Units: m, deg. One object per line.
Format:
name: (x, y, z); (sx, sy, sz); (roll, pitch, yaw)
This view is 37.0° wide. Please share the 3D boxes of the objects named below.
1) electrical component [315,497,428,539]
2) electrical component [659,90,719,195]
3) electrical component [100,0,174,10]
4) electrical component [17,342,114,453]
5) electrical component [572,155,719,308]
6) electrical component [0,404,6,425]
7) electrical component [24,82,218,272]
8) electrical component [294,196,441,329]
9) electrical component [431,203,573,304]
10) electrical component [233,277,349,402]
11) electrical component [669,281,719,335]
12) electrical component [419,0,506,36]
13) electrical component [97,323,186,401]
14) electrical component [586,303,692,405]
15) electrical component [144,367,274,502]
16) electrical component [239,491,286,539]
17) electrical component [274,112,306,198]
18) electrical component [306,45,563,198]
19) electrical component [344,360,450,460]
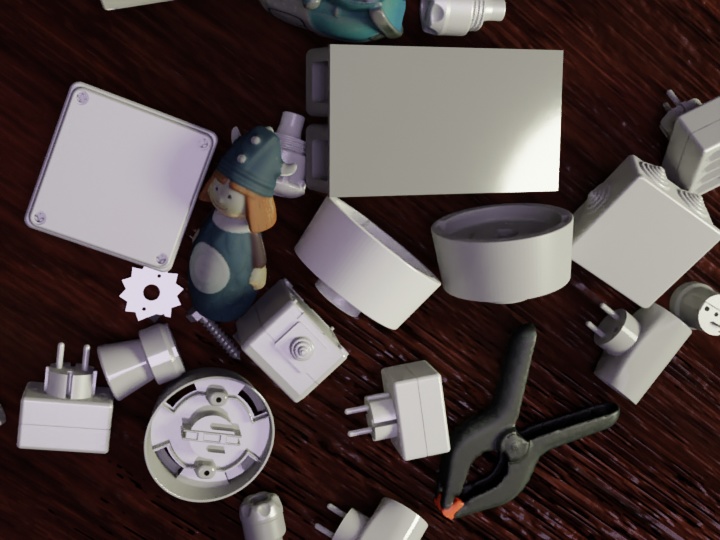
electrical component: (0.002, 0.219, 0.872); (0.079, 0.044, 0.077); (29, 70, 12)
electrical component: (0.266, -0.111, 0.862); (0.047, 0.083, 0.075); (-26, 66, -6)
electrical component: (-0.148, -0.216, 0.734); (0.078, 0.113, 0.057); (-11, 99, -9)
electrical component: (-0.218, 0.092, 0.806); (0.066, 0.047, 0.076); (6, 98, -12)
electrical component: (0.223, -0.032, 0.859); (0.100, 0.048, 0.099); (32, 119, -15)
electrical component: (-0.303, 0.059, 0.781); (0.074, 0.052, 0.138); (-36, 105, -4)
electrical component: (-0.173, -0.068, 0.783); (0.109, 0.056, 0.108); (20, 95, -14)
electrical component: (0.000, 0.000, 0.807); (0.108, 0.108, 0.060); (37, 97, -15)
electrical component: (0.111, -0.009, 0.828); (0.108, 0.108, 0.060); (-10, 108, -10)
electrical component: (-0.055, 0.056, 0.808); (0.061, 0.096, 0.061); (-43, 105, 1)
electrical component: (0.288, 0.033, 0.900); (0.040, 0.046, 0.040); (-2, 100, -11)
electrical component: (0.079, -0.200, 0.819); (0.062, 0.043, 0.043); (0, 100, -13)
electrical component: (-0.165, 0.069, 0.815); (0.055, 0.045, 0.045); (-21, 103, -8)
electrical component: (0.222, 0.058, 0.893); (0.079, 0.043, 0.077); (37, 91, -15)
electrical component: (-0.116, 0.124, 0.824); (0.099, 0.064, 0.099); (-2, 100, -11)
electrical component: (-0.076, 0.211, 0.863); (0.035, 0.035, 0.061); (-12, 104, -9)
electrical component: (-0.058, -0.087, 0.811); (0.048, 0.048, 0.062); (17, 87, -14)
electrical component: (0.054, -0.112, 0.806); (0.186, 0.060, 0.105); (-3, 100, -22)
electrical component: (0.026, 0.115, 0.860); (0.077, 0.047, 0.065); (-10, 102, -10)
